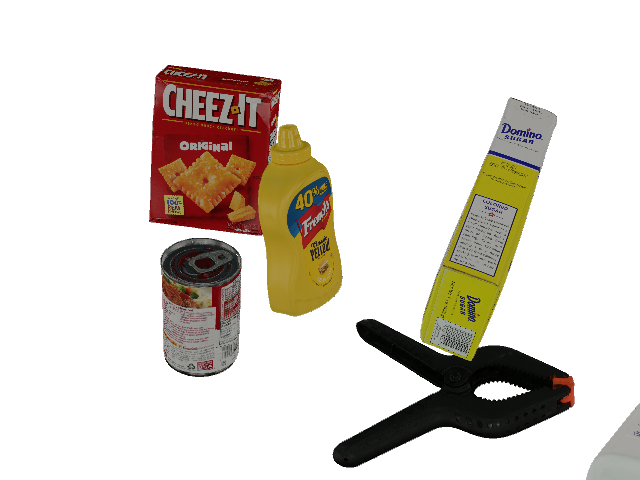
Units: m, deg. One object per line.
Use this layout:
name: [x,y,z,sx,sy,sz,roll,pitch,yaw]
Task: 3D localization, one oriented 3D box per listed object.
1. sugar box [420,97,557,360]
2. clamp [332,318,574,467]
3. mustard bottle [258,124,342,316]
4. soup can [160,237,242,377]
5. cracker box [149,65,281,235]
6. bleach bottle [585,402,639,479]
sugar box: [0.123,-0.011,0.767,0.048,0.176,0.093,22,-37,10]
clamp: [0.114,0.139,0.938,0.210,0.036,0.164,4,44,19]
mustard bottle: [-0.023,-0.026,1.096,0.058,0.191,0.096,11,29,35]
soup can: [-0.102,0.058,0.918,0.068,0.102,0.068,3,34,-2]
cracker box: [-0.147,-0.121,1.472,0.164,0.214,0.072,8,22,5]
bleach bottle: [0.249,0.106,0.628,0.103,0.068,0.250,19,29,32]
